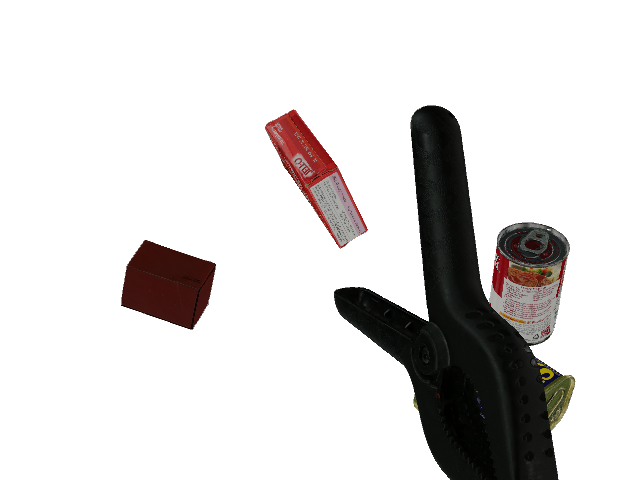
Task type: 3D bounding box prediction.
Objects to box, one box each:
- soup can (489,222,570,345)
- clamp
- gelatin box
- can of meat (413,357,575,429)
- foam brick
[{"bbox_3d":[0.199,0.043,1.030,0.068,0.102,0.068,0,37,0],"label":"soup can"},{"bbox_3d":[0.069,0.046,0.542,0.036,0.165,0.210,-6,45,-23],"label":"clamp"},{"bbox_3d":[-0.003,-0.047,0.814,0.030,0.073,0.089,-33,-37,-1],"label":"gelatin box"},{"bbox_3d":[0.137,0.122,0.849,0.101,0.057,0.084,-26,46,-37],"label":"can of meat"},{"bbox_3d":[-0.151,0.044,1.056,0.078,0.051,0.053,19,33,5],"label":"foam brick"}]
